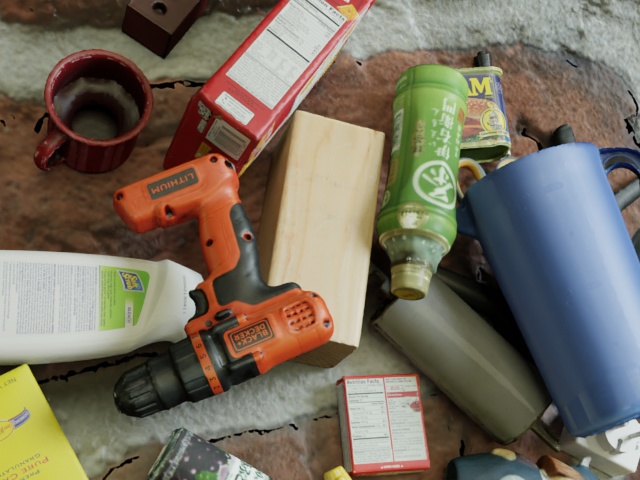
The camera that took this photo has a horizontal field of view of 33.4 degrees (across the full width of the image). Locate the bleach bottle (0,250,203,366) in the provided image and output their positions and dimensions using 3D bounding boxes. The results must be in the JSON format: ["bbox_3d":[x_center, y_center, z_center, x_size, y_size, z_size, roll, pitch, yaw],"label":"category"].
[{"bbox_3d":[-0.198,0.063,0.907,0.250,0.068,0.102,4,74,-19],"label":"bleach bottle"}]

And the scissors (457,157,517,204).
[{"bbox_3d":[0.201,-0.003,1.040,0.096,0.016,0.202,-26,73,-24],"label":"scissors"}]

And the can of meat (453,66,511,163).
[{"bbox_3d":[0.137,-0.123,1.072,0.102,0.057,0.084,-4,75,-8],"label":"can of meat"}]

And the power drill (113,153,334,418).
[{"bbox_3d":[-0.103,0.036,0.871,0.184,0.057,0.188,-22,72,-8],"label":"power drill"}]

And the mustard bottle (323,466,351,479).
[{"bbox_3d":[0.051,0.283,0.903,0.096,0.058,0.192,-21,78,-22],"label":"mustard bottle"}]

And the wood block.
[{"bbox_3d":[-0.006,0.001,0.970,0.090,0.091,0.206,13,67,-12],"label":"wood block"}]

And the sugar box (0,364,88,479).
[{"bbox_3d":[-0.236,0.199,0.853,0.093,0.048,0.176,-28,79,-22],"label":"sugar box"}]

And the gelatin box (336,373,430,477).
[{"bbox_3d":[0.056,0.166,0.963,0.073,0.030,0.089,-1,70,-16],"label":"gelatin box"}]

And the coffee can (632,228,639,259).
[{"bbox_3d":[0.389,0.042,1.068,0.140,0.103,0.103,14,67,-12],"label":"coffee can"}]

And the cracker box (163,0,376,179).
[{"bbox_3d":[-0.044,-0.151,0.973,0.072,0.164,0.213,38,65,-3],"label":"cracker box"}]

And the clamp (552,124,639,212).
[{"bbox_3d":[0.289,-0.032,1.099,0.120,0.039,0.171,16,63,-6],"label":"clamp"}]

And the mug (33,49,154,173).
[{"bbox_3d":[-0.208,-0.103,0.951,0.093,0.082,0.117,41,65,1],"label":"mug"}]

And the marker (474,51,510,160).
[{"bbox_3d":[0.179,-0.143,1.117,0.020,0.020,0.121,-2,71,-18],"label":"marker"}]

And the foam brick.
[{"bbox_3d":[-0.147,-0.226,1.031,0.053,0.051,0.078,34,65,-4],"label":"foam brick"}]

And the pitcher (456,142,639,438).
[{"bbox_3d":[0.237,0.040,0.943,0.144,0.149,0.243,-9,71,-36],"label":"pitcher"}]

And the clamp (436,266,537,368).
[{"bbox_3d":[0.187,0.065,1.035,0.164,0.036,0.210,-23,76,-22],"label":"clamp"}]
